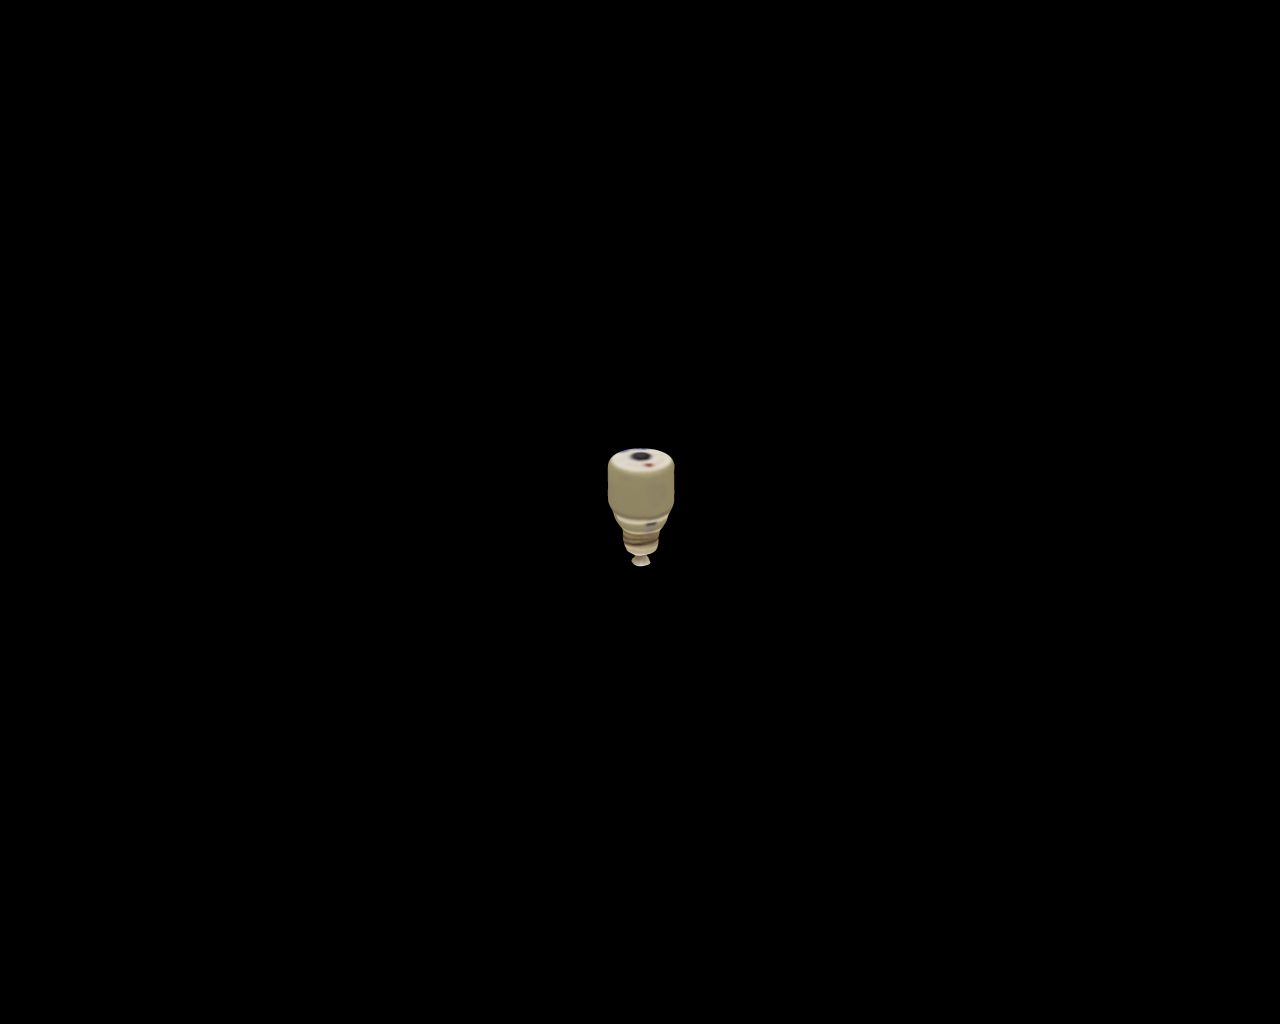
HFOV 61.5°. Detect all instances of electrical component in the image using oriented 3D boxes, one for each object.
[{"bbox_3d":[0.001,-0.003,0.650,0.040,0.078,0.040,0,26,0],"label":"electrical component"}]
